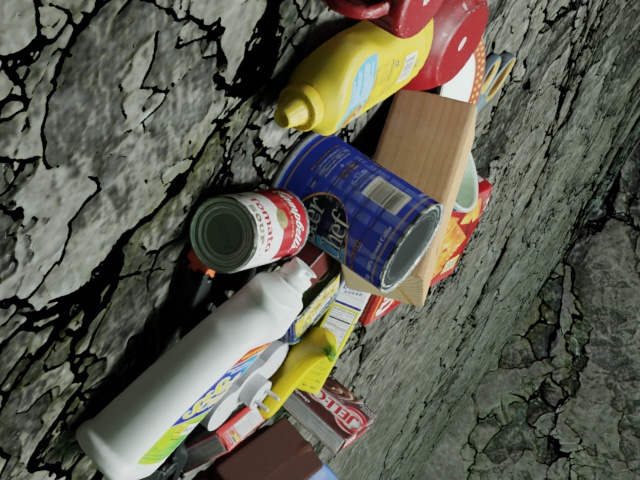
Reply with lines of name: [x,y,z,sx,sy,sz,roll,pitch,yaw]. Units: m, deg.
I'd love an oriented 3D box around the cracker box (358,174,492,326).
cracker box: [0.124,0.003,1.406,0.213,0.072,0.164,-27,147,-47]

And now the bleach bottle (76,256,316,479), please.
bleach bottle: [-0.103,0.111,0.972,0.251,0.068,0.102,-45,164,7]

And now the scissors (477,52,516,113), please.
scissors: [0.191,-0.164,1.391,0.202,0.016,0.096,-55,160,2]

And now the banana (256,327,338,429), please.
banana: [-0.030,0.152,1.241,0.198,0.037,0.069,-49,-173,44]

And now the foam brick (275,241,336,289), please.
foam brick: [-0.007,0.001,1.125,0.078,0.051,0.053,-48,162,-18]

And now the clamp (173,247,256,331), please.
clamp: [-0.101,0.067,1.027,0.164,0.036,0.210,-48,159,-7]

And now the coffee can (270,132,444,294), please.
coffee can: [0.034,-0.029,1.031,0.102,0.140,0.103,-47,160,-23]

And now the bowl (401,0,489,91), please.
bowl: [0.122,-0.210,1.077,0.162,0.055,0.162,-47,160,-24]

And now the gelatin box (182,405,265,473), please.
gelatin box: [-0.116,0.227,1.224,0.089,0.030,0.073,-34,180,39]

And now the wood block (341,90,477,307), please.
wood block: [0.097,-0.047,1.138,0.091,0.090,0.206,78,29,-67]

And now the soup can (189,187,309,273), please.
soup can: [-0.061,-0.010,0.940,0.068,0.068,0.102,-61,161,18]

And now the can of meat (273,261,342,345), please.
can of meat: [-0.021,0.059,1.182,0.102,0.057,0.084,-47,163,-20]

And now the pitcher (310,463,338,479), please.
pitcher: [-0.085,0.424,1.572,0.242,0.149,0.145,-51,146,-22]

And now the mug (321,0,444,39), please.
mug: [0.048,-0.209,0.848,0.117,0.081,0.093,-40,156,-40]

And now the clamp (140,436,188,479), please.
clamp: [-0.167,0.229,1.143,0.120,0.039,0.171,-42,163,-20]

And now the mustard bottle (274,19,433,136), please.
mustard bottle: [0.024,-0.144,0.939,0.191,0.058,0.096,-39,161,-41]

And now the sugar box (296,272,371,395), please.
sugar box: [0.014,0.092,1.297,0.093,0.048,0.176,-88,-161,-64]

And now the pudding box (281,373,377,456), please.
pudding box: [0.011,0.234,1.475,0.089,0.113,0.039,-25,149,-57]
